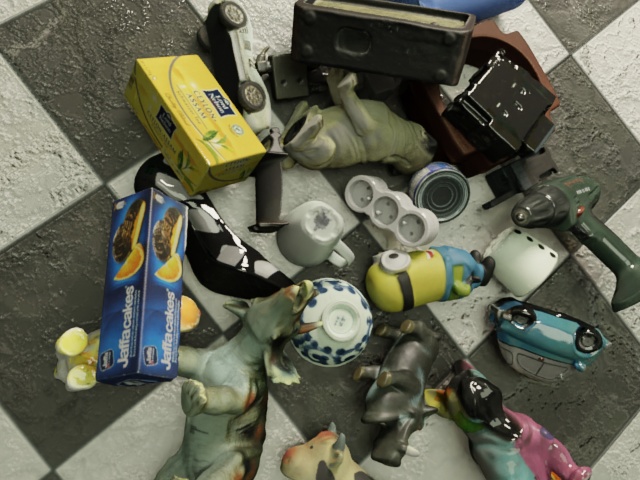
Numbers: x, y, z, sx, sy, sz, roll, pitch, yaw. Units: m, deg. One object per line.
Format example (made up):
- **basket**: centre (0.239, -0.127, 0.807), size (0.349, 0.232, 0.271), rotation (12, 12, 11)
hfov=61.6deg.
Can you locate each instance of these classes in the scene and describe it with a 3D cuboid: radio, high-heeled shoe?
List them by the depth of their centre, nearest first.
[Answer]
- **radio**: centre (0.080, -0.264, 0.698), size (0.230, 0.073, 0.131), rotation (11, 33, 9)
- **high-heeled shoe**: centre (-0.128, -0.016, 0.704), size (0.248, 0.086, 0.145), rotation (24, 56, -19)

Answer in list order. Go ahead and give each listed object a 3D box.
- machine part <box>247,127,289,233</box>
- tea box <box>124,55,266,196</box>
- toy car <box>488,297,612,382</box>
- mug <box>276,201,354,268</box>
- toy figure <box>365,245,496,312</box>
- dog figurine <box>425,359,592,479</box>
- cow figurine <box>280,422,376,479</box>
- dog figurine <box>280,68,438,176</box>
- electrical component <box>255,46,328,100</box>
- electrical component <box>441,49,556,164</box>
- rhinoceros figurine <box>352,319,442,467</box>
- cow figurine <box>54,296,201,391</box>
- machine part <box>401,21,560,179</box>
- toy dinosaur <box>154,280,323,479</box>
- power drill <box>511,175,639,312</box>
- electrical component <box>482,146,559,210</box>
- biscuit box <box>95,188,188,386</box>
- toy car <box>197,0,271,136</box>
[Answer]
- **machine part**: centre (-0.072, -0.073, 0.712), size (0.039, 0.084, 0.139), rotation (14, 61, -37)
- **tea box**: centre (-0.160, -0.148, 0.683), size (0.098, 0.068, 0.169), rotation (-27, 76, -45)
- **toy car**: centre (0.315, 0.148, 0.764), size (0.162, 0.109, 0.102), rotation (15, 94, -2)
- **mug**: centre (-0.001, -0.002, 0.706), size (0.109, 0.107, 0.081), rotation (44, 74, -1)
- **toy figure**: centre (0.153, 0.052, 0.750), size (0.180, 0.082, 0.089), rotation (-1, 80, -17)
- **dog figurine**: centre (0.238, 0.271, 0.725), size (0.108, 0.191, 0.219), rotation (-34, 55, -14)
- **cow figurine**: centre (0.038, 0.318, 0.670), size (0.195, 0.085, 0.127), rotation (31, 80, -5)
- **dog figurine**: centre (0.055, -0.126, 0.759), size (0.172, 0.121, 0.190), rotation (-41, 118, 21)
- **electrical component**: centre (-0.045, -0.243, 0.775), size (0.102, 0.045, 0.078), rotation (-17, 113, -14)
- **electrical component**: centre (0.255, -0.176, 0.741), size (0.134, 0.058, 0.115), rotation (40, 75, -4)
- **rhinoceros figurine**: centre (0.105, 0.196, 0.708), size (0.112, 0.073, 0.190), rotation (37, 58, -24)
- **cow figurine**: centre (-0.228, 0.123, 0.643), size (0.167, 0.098, 0.068), rotation (-21, 80, -36)
- **machine part**: centre (0.241, -0.210, 0.818), size (0.201, 0.087, 0.201), rotation (-28, 89, -17)
- **toy dinosaur**: centre (-0.113, 0.226, 0.628), size (0.192, 0.131, 0.404), rotation (12, 93, -51)
- **power drill**: centre (0.382, 0.000, 0.771), size (0.207, 0.086, 0.232), rotation (46, 41, 14)
- **electrical component**: centre (0.290, -0.091, 0.815), size (0.119, 0.075, 0.047), rotation (-26, 88, -14)
- **biscuit box**: centre (-0.186, 0.049, 0.570), size (0.063, 0.059, 0.202), rotation (-15, 65, 24)
- **toy car**: centre (-0.117, -0.234, 0.734), size (0.056, 0.073, 0.201), rotation (-7, 80, -43)
